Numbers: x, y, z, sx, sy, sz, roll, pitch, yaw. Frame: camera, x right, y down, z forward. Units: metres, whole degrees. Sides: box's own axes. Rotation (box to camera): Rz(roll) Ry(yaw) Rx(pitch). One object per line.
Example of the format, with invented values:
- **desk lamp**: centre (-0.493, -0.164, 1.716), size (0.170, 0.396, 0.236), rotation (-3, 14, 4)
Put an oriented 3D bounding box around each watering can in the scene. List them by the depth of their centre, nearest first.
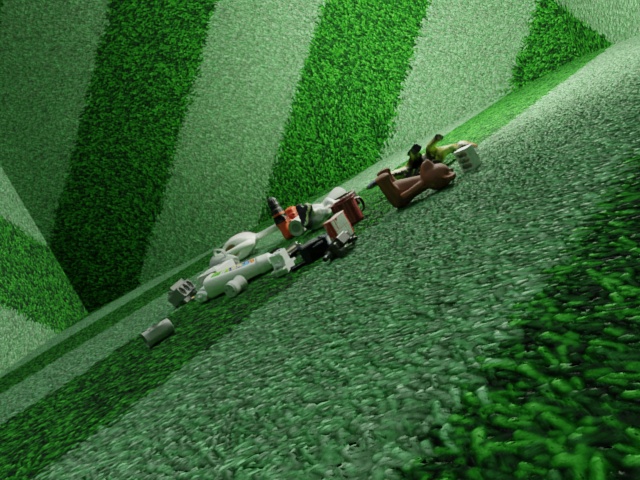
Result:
- **watering can**: centre (-0.309, 0.010, 2.211), size (0.347, 0.103, 0.226), rotation (-28, 7, 2)

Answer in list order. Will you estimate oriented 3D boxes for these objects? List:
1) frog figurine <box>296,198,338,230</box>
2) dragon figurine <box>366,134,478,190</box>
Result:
- **frog figurine**: centre (0.006, -0.098, 1.938), size (0.160, 0.124, 0.135), rotation (-3, -19, -28)
- **dragon figurine**: centre (0.374, -0.273, 1.888), size (0.407, 0.123, 0.243), rotation (-23, -8, 19)
